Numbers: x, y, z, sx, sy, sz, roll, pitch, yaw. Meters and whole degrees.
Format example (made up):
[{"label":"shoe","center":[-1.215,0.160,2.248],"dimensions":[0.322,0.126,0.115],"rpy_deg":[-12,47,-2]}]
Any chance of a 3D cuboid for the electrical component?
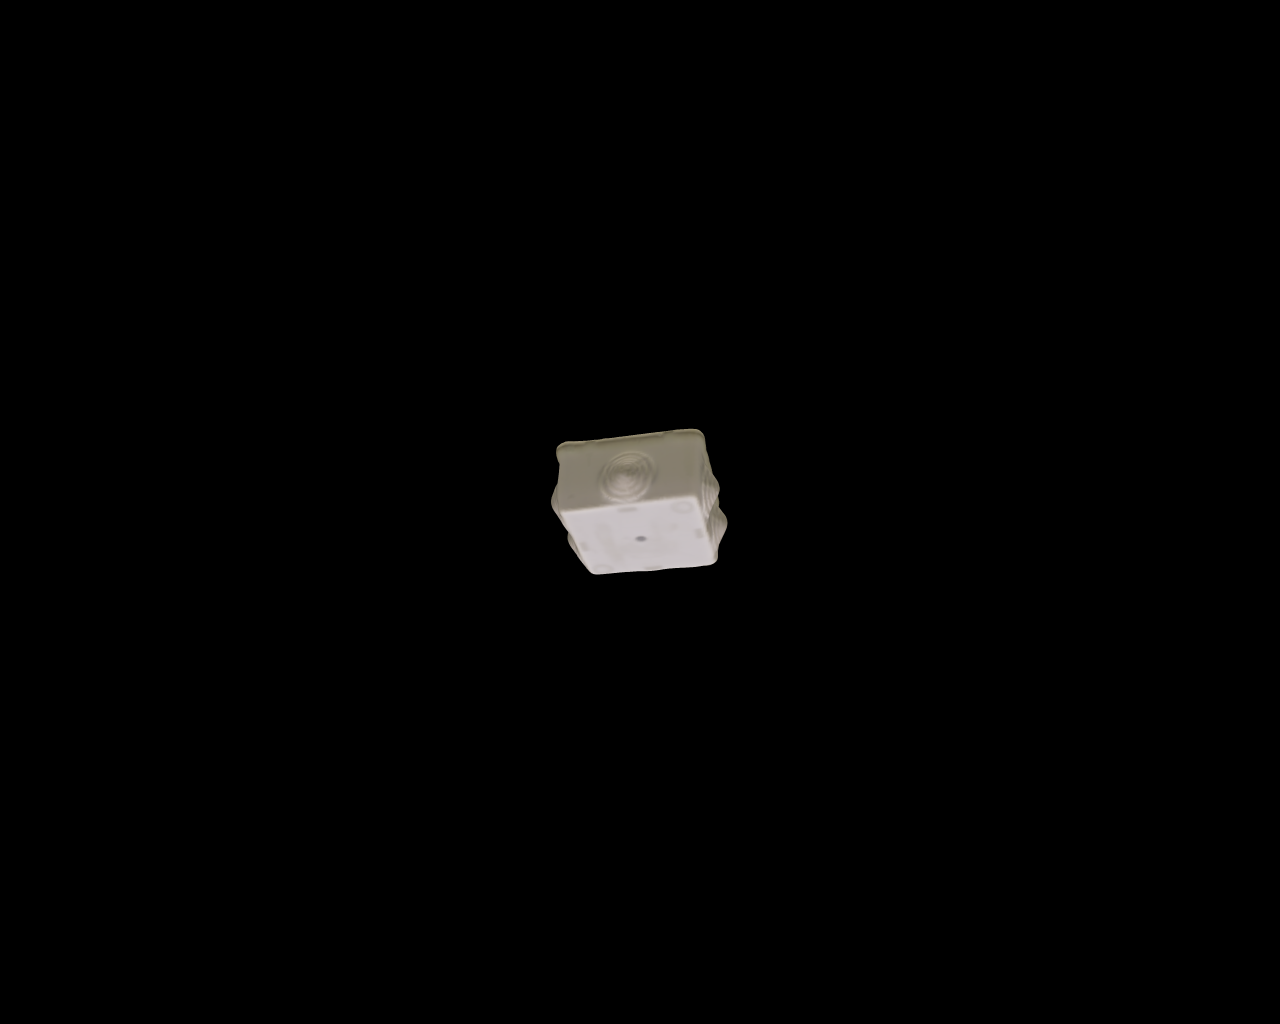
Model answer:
[{"label":"electrical component","center":[0.001,-0.003,0.650],"dimensions":[0.100,0.048,0.099],"rpy_deg":[-6,-32,9]}]
